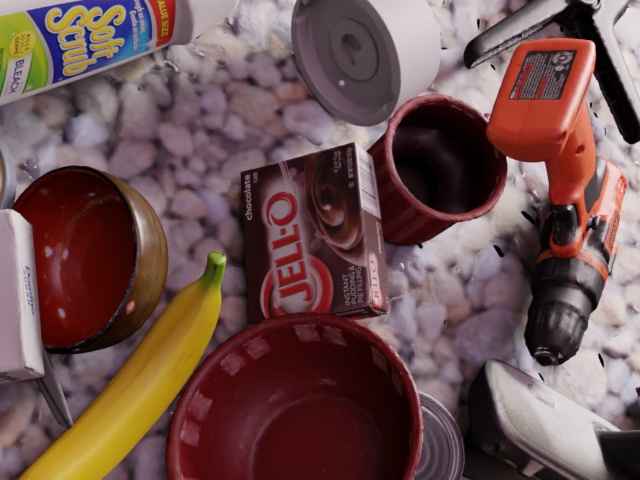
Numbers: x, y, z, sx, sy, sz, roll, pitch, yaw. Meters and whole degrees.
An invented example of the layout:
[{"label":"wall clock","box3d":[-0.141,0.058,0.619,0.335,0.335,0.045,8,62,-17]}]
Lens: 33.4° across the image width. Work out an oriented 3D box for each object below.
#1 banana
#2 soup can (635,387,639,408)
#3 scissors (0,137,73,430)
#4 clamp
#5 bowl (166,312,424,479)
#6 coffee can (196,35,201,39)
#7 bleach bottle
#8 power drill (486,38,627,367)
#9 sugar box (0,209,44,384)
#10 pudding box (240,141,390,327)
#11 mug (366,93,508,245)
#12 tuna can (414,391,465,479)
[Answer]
[{"label":"banana","box3d":[-0.118,0.093,0.645,0.037,0.069,0.197,27,70,25]},{"label":"soup can","box3d":[0.274,0.152,0.777,0.068,0.069,0.102,-2,75,-22]},{"label":"scissors","box3d":[-0.208,0.025,0.631,0.096,0.016,0.202,-16,75,8]},{"label":"clamp","box3d":[0.201,-0.193,0.879,0.164,0.036,0.210,17,66,-16]},{"label":"bowl","box3d":[-0.010,0.128,0.655,0.162,0.055,0.162,-9,59,15]},{"label":"coffee can","box3d":[-0.134,-0.205,0.715,0.140,0.103,0.103,16,68,-16]},{"label":"bleach bottle","box3d":[-0.131,-0.138,0.600,0.250,0.103,0.068,-25,66,-34]},{"label":"power drill","box3d":[0.165,-0.030,0.743,0.057,0.187,0.184,3,51,26]},{"label":"sugar box","box3d":[-0.247,0.041,0.590,0.176,0.048,0.093,-9,76,0]},{"label":"pudding box","box3d":[-0.005,0.001,0.706,0.039,0.090,0.113,29,53,-58]},{"label":"mug","box3d":[0.080,-0.052,0.759,0.117,0.082,0.093,-42,91,-27]},{"label":"tuna can","box3d":[0.052,0.143,0.712,0.086,0.034,0.086,7,71,-19]}]
